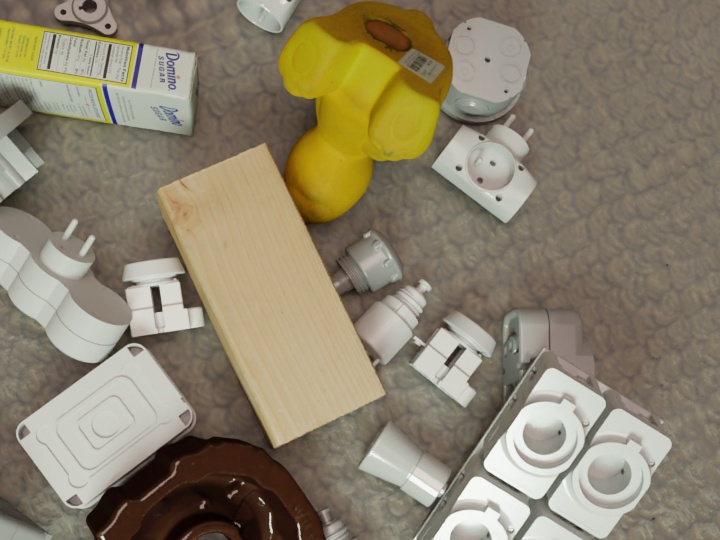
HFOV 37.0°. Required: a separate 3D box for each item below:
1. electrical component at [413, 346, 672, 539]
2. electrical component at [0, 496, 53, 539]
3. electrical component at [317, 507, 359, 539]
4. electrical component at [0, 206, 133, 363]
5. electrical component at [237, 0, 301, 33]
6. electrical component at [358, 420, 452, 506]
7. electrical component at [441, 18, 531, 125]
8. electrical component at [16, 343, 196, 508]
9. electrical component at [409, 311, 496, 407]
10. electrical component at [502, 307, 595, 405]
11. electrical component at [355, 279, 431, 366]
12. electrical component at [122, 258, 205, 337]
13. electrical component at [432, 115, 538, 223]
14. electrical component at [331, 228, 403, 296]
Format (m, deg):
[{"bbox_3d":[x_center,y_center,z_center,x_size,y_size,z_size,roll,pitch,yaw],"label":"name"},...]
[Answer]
[{"bbox_3d":[0.131,0.167,0.795,0.105,0.060,0.186,32,102,-1],"label":"electrical component"},{"bbox_3d":[-0.306,0.237,0.732,0.060,0.105,0.186,40,73,-43],"label":"electrical component"},{"bbox_3d":[-0.013,0.218,0.814,0.040,0.040,0.078,-22,83,-11],"label":"electrical component"},{"bbox_3d":[-0.221,-0.003,0.796,0.138,0.052,0.073,41,109,15],"label":"electrical component"},{"bbox_3d":[-0.080,-0.248,0.887,0.079,0.044,0.077,29,78,-1],"label":"electrical component"},{"bbox_3d":[0.037,0.152,0.828,0.065,0.044,0.044,33,78,3],"label":"electrical component"},{"bbox_3d":[0.100,-0.165,0.891,0.080,0.051,0.080,1,80,-7],"label":"electrical component"},{"bbox_3d":[-0.187,0.116,0.801,0.113,0.057,0.078,-37,86,-12],"label":"electrical component"},{"bbox_3d":[0.074,0.066,0.850,0.066,0.048,0.055,39,85,1],"label":"electrical component"},{"bbox_3d":[0.148,0.079,0.853,0.059,0.053,0.095,2,80,-7],"label":"electrical component"},{"bbox_3d":[0.026,0.039,0.851,0.040,0.040,0.078,43,77,2],"label":"electrical component"},{"bbox_3d":[-0.157,0.021,0.829,0.066,0.048,0.055,-8,89,-9],"label":"electrical component"},{"bbox_3d":[0.112,-0.092,0.884,0.077,0.044,0.079,37,77,0],"label":"electrical component"},{"bbox_3d":[0.000,0.000,0.853,0.062,0.048,0.048,-33,85,-5],"label":"electrical component"}]
